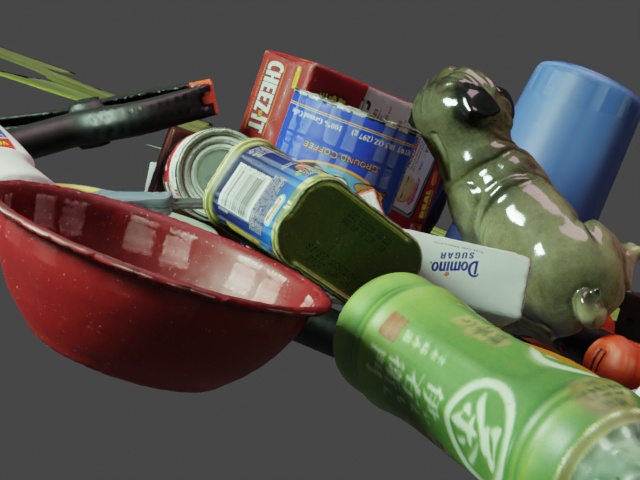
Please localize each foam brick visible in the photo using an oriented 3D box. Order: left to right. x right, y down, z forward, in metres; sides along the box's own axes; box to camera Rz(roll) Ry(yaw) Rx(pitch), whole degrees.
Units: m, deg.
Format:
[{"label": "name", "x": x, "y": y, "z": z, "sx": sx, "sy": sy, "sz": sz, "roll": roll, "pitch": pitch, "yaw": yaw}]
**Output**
[{"label": "foam brick", "x": -0.109, "y": -0.049, "z": 0.874, "sx": 0.053, "sy": 0.078, "sz": 0.051, "roll": 19, "pitch": 5, "yaw": -14}]

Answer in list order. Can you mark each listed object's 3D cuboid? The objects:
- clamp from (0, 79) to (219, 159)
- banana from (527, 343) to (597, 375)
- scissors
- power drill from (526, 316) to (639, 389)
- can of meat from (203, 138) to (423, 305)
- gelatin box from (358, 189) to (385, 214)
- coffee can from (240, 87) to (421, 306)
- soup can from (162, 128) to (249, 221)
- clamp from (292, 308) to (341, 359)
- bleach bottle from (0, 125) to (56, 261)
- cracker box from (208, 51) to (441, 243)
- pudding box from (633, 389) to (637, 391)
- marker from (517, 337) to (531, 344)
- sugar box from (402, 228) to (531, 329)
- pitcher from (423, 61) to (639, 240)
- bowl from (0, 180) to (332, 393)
[{"label": "clamp", "x": -0.182, "y": -0.087, "z": 0.816, "sx": 0.210, "sy": 0.036, "sz": 0.164, "roll": -11, "pitch": 16, "yaw": -5}, {"label": "banana", "x": 0.093, "y": 0.073, "z": 0.663, "sx": 0.197, "sy": 0.037, "sz": 0.070, "roll": 17, "pitch": 2, "yaw": -39}, {"label": "scissors", "x": -0.114, "y": -0.020, "z": 0.686, "sx": 0.201, "sy": 0.016, "sz": 0.096, "roll": 4, "pitch": 15, "yaw": -3}, {"label": "power drill", "x": 0.247, "y": 0.096, "z": 0.845, "sx": 0.184, "sy": 0.057, "sz": 0.188, "roll": 23, "pitch": 4, "yaw": -25}, {"label": "can of meat", "x": -0.003, "y": -0.005, "z": 0.593, "sx": 0.102, "sy": 0.057, "sz": 0.084, "roll": 35, "pitch": -2, "yaw": -34}, {"label": "gelatin box", "x": -0.005, "y": 0.001, "z": 0.701, "sx": 0.089, "sy": 0.030, "sz": 0.073, "roll": -18, "pitch": -12, "yaw": -9}, {"label": "coffee can", "x": 0.005, "y": -0.033, "z": 0.814, "sx": 0.103, "sy": 0.140, "sz": 0.103, "roll": 20, "pitch": 7, "yaw": -3}, {"label": "soup can", "x": -0.080, "y": -0.048, "z": 0.797, "sx": 0.068, "sy": 0.068, "sz": 0.102, "roll": 19, "pitch": -1, "yaw": -13}, {"label": "clamp", "x": -0.051, "y": 0.028, "z": 0.618, "sx": 0.171, "sy": 0.039, "sz": 0.120, "roll": 22, "pitch": -4, "yaw": -9}, {"label": "bleach bottle", "x": -0.213, "y": -0.045, "z": 0.622, "sx": 0.102, "sy": 0.068, "sz": 0.251, "roll": 10, "pitch": 14, "yaw": -46}, {"label": "cracker box", "x": 0.017, "y": -0.059, "z": 0.947, "sx": 0.072, "sy": 0.164, "sz": 0.213, "roll": 24, "pitch": 7, "yaw": 42}, {"label": "pudding box", "x": 0.228, "y": 0.108, "z": 0.625, "sx": 0.090, "sy": 0.039, "sz": 0.113, "roll": -14, "pitch": 0, "yaw": 11}, {"label": "marker", "x": 0.147, "y": 0.080, "z": 0.846, "sx": 0.020, "sy": 0.020, "sz": 0.121, "roll": 17, "pitch": 7, "yaw": -24}, {"label": "sugar box", "x": 0.079, "y": 0.032, "z": 0.715, "sx": 0.093, "sy": 0.048, "sz": 0.176, "roll": 12, "pitch": -11, "yaw": 2}, {"label": "pitcher", "x": 0.197, "y": -0.044, "z": 1.014, "sx": 0.149, "sy": 0.243, "sz": 0.145, "roll": 24, "pitch": 3, "yaw": -12}, {"label": "bowl", "x": -0.079, "y": 0.025, "z": 0.482, "sx": 0.162, "sy": 0.055, "sz": 0.162, "roll": 20, "pitch": 7, "yaw": -3}]
